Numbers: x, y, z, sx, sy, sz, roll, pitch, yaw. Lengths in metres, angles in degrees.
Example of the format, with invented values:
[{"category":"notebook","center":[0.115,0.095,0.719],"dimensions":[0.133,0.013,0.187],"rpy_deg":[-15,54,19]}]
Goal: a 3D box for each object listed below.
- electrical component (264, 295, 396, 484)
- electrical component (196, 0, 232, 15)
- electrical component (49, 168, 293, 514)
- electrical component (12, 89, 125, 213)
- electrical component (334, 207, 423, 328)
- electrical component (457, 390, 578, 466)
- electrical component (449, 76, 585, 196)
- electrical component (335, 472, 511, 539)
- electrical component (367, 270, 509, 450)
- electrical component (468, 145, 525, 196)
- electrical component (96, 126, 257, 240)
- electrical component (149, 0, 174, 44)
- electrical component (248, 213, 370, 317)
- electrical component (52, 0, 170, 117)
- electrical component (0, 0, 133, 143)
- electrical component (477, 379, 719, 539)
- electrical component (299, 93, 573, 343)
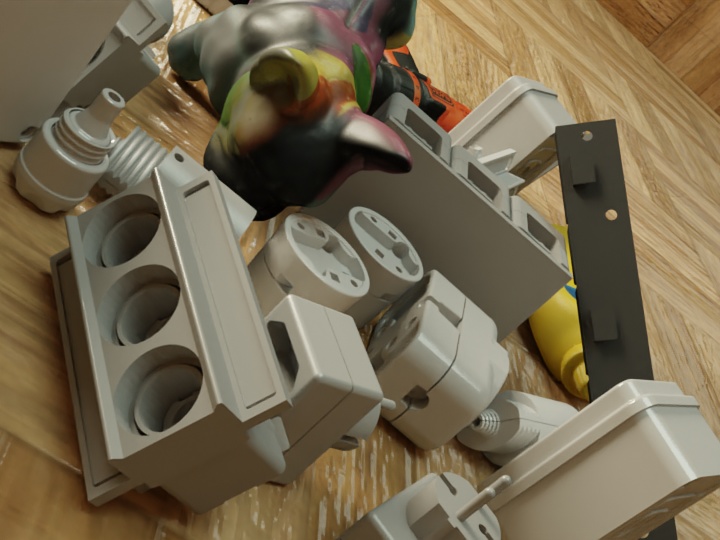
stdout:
[{"category":"electrical component","center":[-0.017,0.057,0.470],"dimensions":[0.077,0.066,0.047],"rpy_deg":[23,33,-41]},{"category":"electrical component","center":[-0.107,-0.235,0.812],"dimensions":[0.076,0.047,0.083],"rpy_deg":[40,25,-12]},{"category":"electrical component","center":[-0.072,0.028,0.421],"dimensions":[0.063,0.079,0.121],"rpy_deg":[56,8,-49]},{"category":"electrical component","center":[-0.126,-0.055,0.478],"dimensions":[0.035,0.061,0.035],"rpy_deg":[36,26,-21]},{"category":"electrical component","center":[0.000,0.000,0.610],"dimensions":[0.055,0.047,0.055],"rpy_deg":[36,26,-20]},{"category":"electrical component","center":[0.090,0.091,0.615],"dimensions":[0.081,0.043,0.043],"rpy_deg":[18,35,-45]},{"category":"electrical component","center":[0.113,-0.098,0.866],"dimensions":[0.057,0.113,0.078],"rpy_deg":[56,26,15]},{"category":"electrical component","center":[0.032,0.111,0.450],"dimensions":[0.047,0.077,0.066],"rpy_deg":[52,25,14]},{"category":"electrical component","center":[0.041,0.050,0.588],"dimensions":[0.059,0.054,0.095],"rpy_deg":[41,24,-9]},{"category":"electrical component","center":[0.068,-0.051,0.778],"dimensions":[0.063,0.078,0.121],"rpy_deg":[28,20,15]},{"category":"electrical component","center":[-0.095,-0.038,0.522],"dimensions":[0.081,0.043,0.043],"rpy_deg":[40,25,-12]},{"category":"electrical component","center":[-0.139,-0.142,0.623],"dimensions":[0.044,0.044,0.065],"rpy_deg":[40,29,-13]},{"category":"electrical component","center":[-0.031,0.007,0.550],"dimensions":[0.055,0.047,0.055],"rpy_deg":[36,26,-20]},{"category":"electrical component","center":[-0.160,-0.139,0.551],"dimensions":[0.121,0.079,0.063],"rpy_deg":[50,3,10]},{"category":"electrical component","center":[-0.164,-0.111,0.450],"dimensions":[0.056,0.108,0.109],"rpy_deg":[51,24,18]},{"category":"electrical component","center":[0.127,0.110,0.560],"dimensions":[0.078,0.113,0.057],"rpy_deg":[10,44,-52]},{"category":"electrical component","center":[0.047,-0.027,0.676],"dimensions":[0.150,0.089,0.061],"rpy_deg":[39,25,-13]}]
